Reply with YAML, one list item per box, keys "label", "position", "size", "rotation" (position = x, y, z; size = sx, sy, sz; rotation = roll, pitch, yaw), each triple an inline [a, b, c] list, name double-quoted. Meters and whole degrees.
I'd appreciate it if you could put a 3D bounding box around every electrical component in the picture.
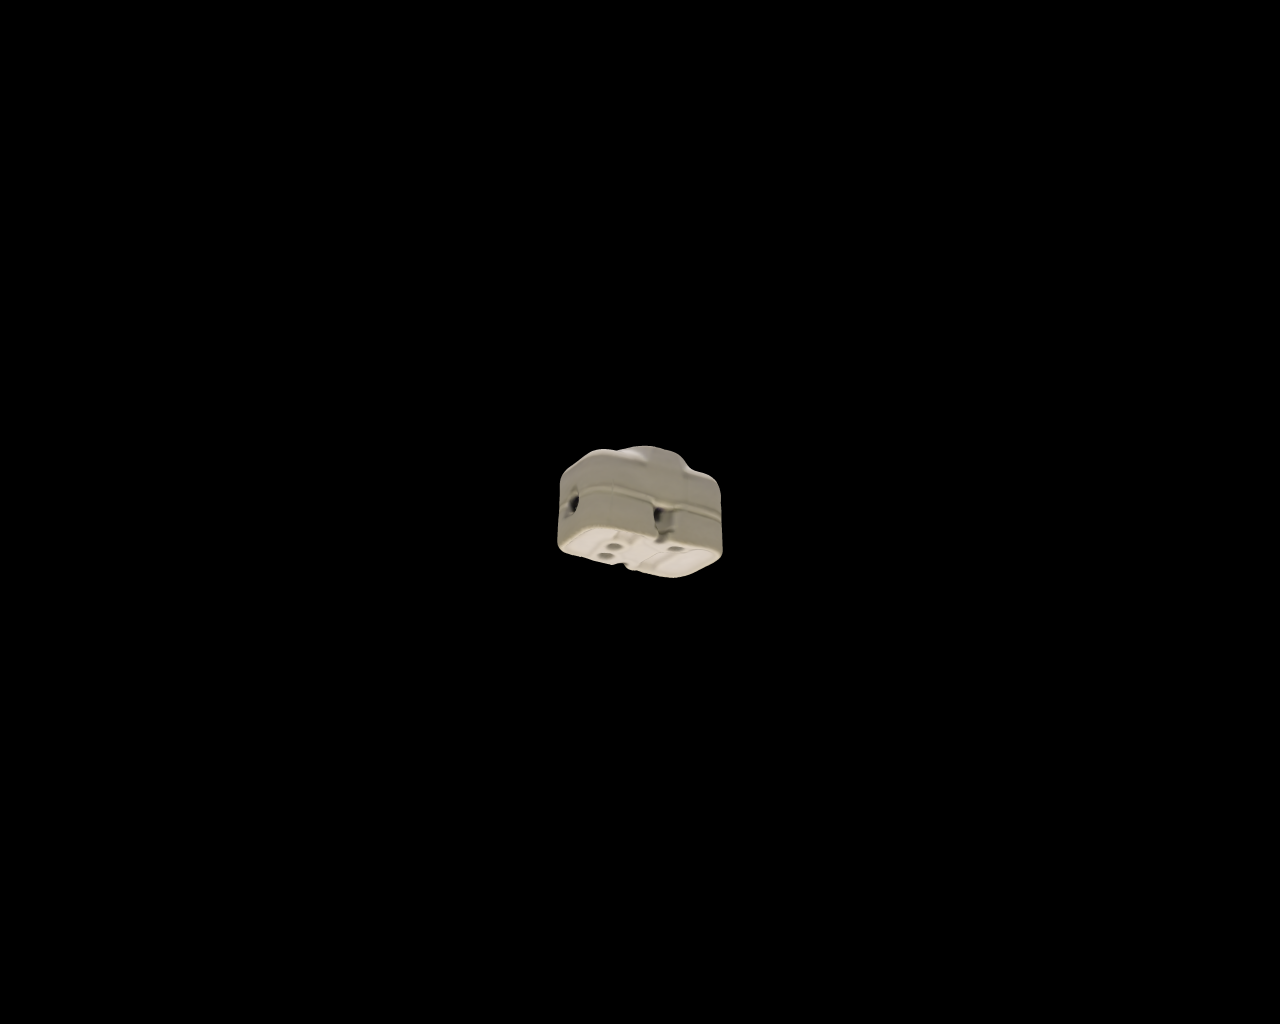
- label: "electrical component"
  position: [0.001, -0.003, 0.650]
  size: [0.095, 0.059, 0.053]
  rotation: [14, -27, -29]
